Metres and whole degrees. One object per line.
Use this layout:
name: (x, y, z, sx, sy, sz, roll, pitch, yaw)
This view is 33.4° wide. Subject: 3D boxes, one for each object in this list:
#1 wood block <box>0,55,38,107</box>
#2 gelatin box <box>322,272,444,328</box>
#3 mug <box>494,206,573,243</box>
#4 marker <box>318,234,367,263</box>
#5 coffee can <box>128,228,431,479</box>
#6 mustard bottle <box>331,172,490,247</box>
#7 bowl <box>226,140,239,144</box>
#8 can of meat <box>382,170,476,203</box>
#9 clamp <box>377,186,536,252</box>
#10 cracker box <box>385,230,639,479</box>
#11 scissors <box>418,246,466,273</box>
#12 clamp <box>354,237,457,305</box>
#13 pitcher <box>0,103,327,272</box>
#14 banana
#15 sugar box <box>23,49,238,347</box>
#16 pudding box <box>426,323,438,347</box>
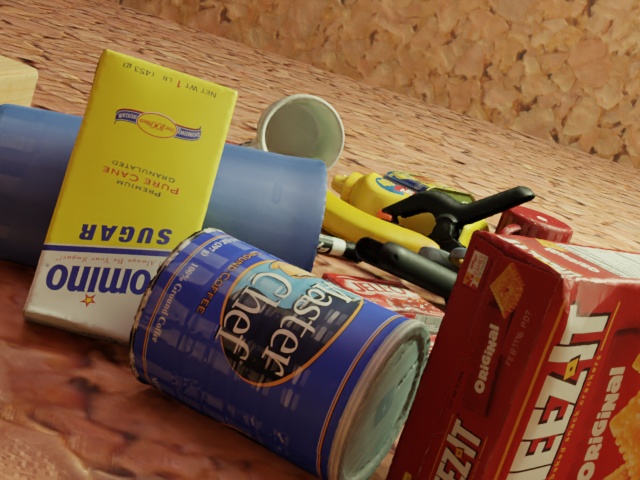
wood block: (-0.335, -0.115, 0.924, 0.090, 0.091, 0.206, 20, 14, 4)
gelatin box: (0.052, 0.057, 0.894, 0.089, 0.030, 0.073, 9, 16, -36)
mug: (0.225, 0.010, 1.193, 0.117, 0.081, 0.093, 4, 20, -46)
marker: (-0.007, 0.001, 1.054, 0.121, 0.020, 0.020, 14, 15, -20)
coffee can: (-0.022, 0.066, 0.608, 0.140, 0.103, 0.102, 24, 15, 22)
mustard bottle: (0.097, -0.033, 1.242, 0.192, 0.058, 0.096, 24, 9, 24)
bowl: (-0.088, -0.060, 1.107, 0.162, 0.055, 0.162, 18, 14, -5)
can of meat: (0.133, -0.049, 1.358, 0.101, 0.057, 0.084, 7, 15, -41)
clamp: (0.141, 0.000, 1.141, 0.172, 0.120, 0.039, 2, -16, 29)
cracker box: (0.153, 0.090, 0.621, 0.213, 0.164, 0.072, 6, 16, -42)
scissors: (0.192, 0.047, 1.053, 0.201, 0.016, 0.096, 22, -13, -7)
clamp: (0.130, 0.047, 0.977, 0.210, 0.036, 0.164, 25, 0, 1)
pitcher: (-0.123, -0.012, 0.760, 0.242, 0.145, 0.149, 12, 2, -10)
banana: (0.038, -0.024, 1.142, 0.069, 0.037, 0.198, -25, 43, -32)
sugar box: (-0.119, -0.023, 0.680, 0.093, 0.176, 0.048, 16, -16, -12)
pudding box: (0.066, 0.091, 0.760, 0.113, 0.039, 0.090, 6, 19, -41)
